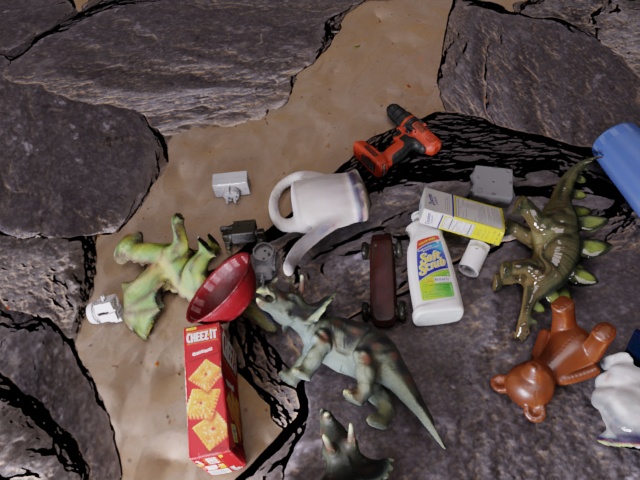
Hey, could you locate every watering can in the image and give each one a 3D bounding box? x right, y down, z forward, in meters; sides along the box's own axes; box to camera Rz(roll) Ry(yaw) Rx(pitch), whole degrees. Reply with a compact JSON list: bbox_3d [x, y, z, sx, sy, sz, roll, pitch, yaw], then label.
[{"bbox_3d":[0.003,-0.056,1.111,0.224,0.101,0.356,-11,38,-1],"label":"watering can"}]

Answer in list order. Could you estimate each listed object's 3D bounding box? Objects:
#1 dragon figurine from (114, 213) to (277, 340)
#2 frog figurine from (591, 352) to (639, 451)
[{"bbox_3d":[-0.294,0.105,1.068,0.243,0.120,0.416,-42,64,-2],"label":"dragon figurine"},{"bbox_3d":[0.533,0.268,0.866,0.137,0.121,0.162,-2,66,27],"label":"frog figurine"}]
